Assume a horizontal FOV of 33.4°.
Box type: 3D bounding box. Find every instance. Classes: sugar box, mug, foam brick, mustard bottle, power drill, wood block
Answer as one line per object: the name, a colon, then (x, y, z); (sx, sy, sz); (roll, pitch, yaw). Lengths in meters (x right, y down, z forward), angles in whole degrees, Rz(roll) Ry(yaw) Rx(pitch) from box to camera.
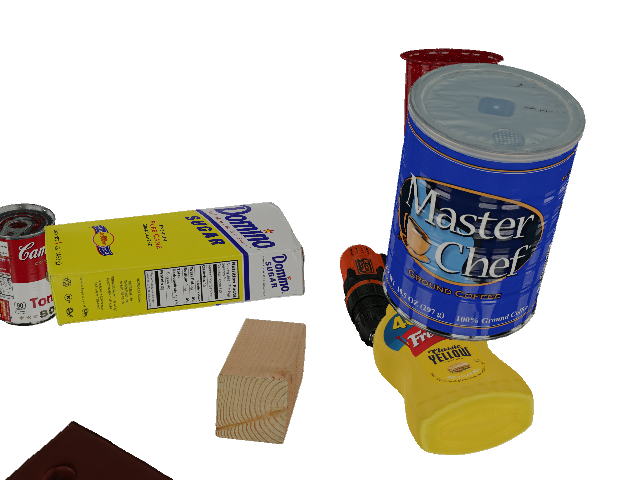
sugar box: (-0.107, 0.013, 0.773); (0.176, 0.048, 0.093); (-9, 26, -13)
mug: (0.130, -0.128, 0.974); (0.117, 0.081, 0.093); (4, 18, 11)
foam brick: (-0.090, 0.124, 0.447); (0.078, 0.051, 0.052); (22, 45, 28)
mustard bottle: (0.097, 0.097, 0.892); (0.096, 0.058, 0.192); (-13, 30, -10)
power drill: (0.119, 0.055, 1.179); (0.187, 0.057, 0.184); (-3, 28, -5)
wood block: (-0.076, 0.184, 1.435); (0.091, 0.090, 0.206); (5, 16, 4)

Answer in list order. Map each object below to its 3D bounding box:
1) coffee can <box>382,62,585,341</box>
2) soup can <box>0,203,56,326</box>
coffee can: (0.096, -0.024, 0.658); (0.103, 0.140, 0.103); (3, 37, -3)
soup can: (-0.292, 0.024, 1.047); (0.068, 0.102, 0.068); (2, 29, -1)
